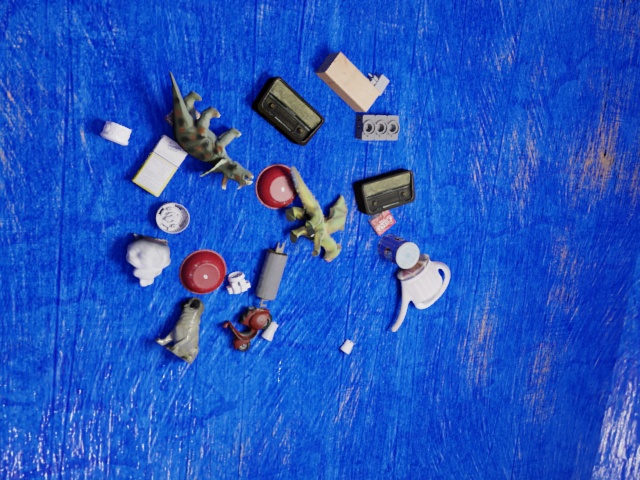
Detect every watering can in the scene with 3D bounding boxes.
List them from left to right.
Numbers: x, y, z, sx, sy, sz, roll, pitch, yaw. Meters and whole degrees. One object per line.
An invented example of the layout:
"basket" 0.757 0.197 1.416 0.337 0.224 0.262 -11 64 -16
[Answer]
"watering can" 0.382 0.199 2.082 0.350 0.105 0.221 -39 114 -12

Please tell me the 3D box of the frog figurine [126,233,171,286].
"frog figurine" -0.545 0.069 1.624 0.136 0.123 0.160 16 84 -46

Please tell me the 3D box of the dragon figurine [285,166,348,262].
"dragon figurine" 0.006 -0.093 1.850 0.246 0.122 0.403 -27 120 -43
